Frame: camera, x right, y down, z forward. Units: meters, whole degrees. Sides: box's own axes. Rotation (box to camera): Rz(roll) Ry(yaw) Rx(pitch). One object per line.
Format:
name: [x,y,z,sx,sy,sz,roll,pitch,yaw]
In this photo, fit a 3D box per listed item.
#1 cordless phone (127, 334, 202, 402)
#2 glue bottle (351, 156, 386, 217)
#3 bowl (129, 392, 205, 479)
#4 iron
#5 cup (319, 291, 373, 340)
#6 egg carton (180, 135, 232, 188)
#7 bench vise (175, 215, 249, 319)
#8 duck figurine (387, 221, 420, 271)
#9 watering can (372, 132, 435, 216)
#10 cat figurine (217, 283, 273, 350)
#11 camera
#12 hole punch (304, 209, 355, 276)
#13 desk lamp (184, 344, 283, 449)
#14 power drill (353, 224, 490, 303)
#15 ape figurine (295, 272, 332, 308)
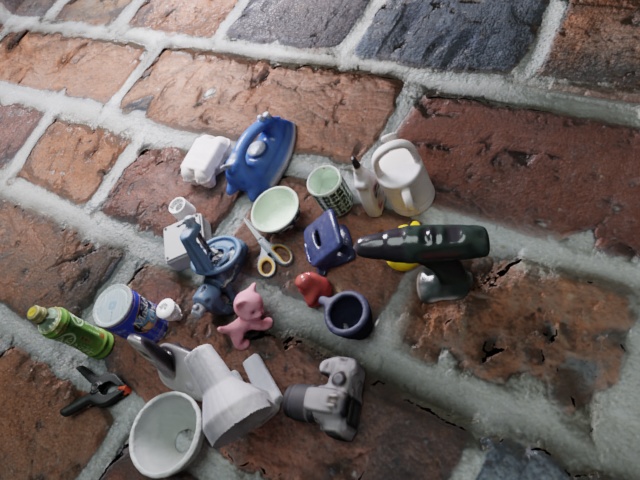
cordless phone: [-0.302,0.253,1.170,0.147,0.186,0.094,10,66,30]
glue bottle: [0.097,-0.122,1.213,0.037,0.174,0.078,-1,61,25]
bowl: [-0.293,0.396,1.150,0.167,0.075,0.167,-12,57,19]
iron: [-0.152,-0.229,1.416,0.118,0.142,0.258,16,70,32]
cup: [0.055,0.152,1.118,0.117,0.095,0.092,24,74,34]
egg carton: [-0.300,-0.211,1.520,0.107,0.070,0.150,12,67,30]
bench vise: [-0.234,0.056,1.234,0.121,0.220,0.207,-14,56,17]
duck figurine: [0.172,0.007,1.156,0.104,0.086,0.077,-45,53,-5]
watering can: [0.163,-0.144,1.183,0.101,0.195,0.172,-37,53,1]
cat figurine: [-0.160,0.157,1.203,0.128,0.118,0.067,-42,53,-3]
camera: [0.002,0.287,1.060,0.136,0.101,0.143,0,61,25]
hole punch: [0.011,0.004,1.230,0.101,0.091,0.108,-24,54,11]
desk lamp: [-0.160,0.288,1.064,0.118,0.214,0.202,-38,53,0]
power drill: [0.198,0.039,1.047,0.229,0.209,0.075,-11,57,19]
ape figurine: [-0.021,0.096,1.190,0.076,0.092,0.078,-6,59,23]
